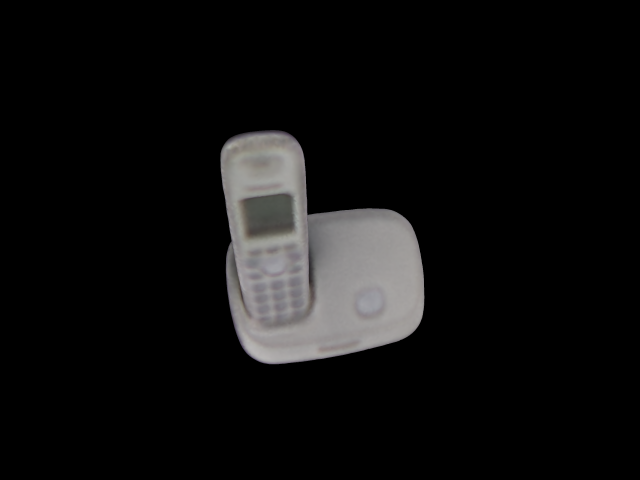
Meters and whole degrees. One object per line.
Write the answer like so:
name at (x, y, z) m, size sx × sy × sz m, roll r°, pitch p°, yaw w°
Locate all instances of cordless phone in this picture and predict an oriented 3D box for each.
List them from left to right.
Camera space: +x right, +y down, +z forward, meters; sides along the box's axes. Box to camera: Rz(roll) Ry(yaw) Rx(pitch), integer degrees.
cordless phone at (0.004, 0.001, 0.400) m, size 0.147 × 0.185 × 0.094 m, roll -11°, pitch 50°, yaw -9°
